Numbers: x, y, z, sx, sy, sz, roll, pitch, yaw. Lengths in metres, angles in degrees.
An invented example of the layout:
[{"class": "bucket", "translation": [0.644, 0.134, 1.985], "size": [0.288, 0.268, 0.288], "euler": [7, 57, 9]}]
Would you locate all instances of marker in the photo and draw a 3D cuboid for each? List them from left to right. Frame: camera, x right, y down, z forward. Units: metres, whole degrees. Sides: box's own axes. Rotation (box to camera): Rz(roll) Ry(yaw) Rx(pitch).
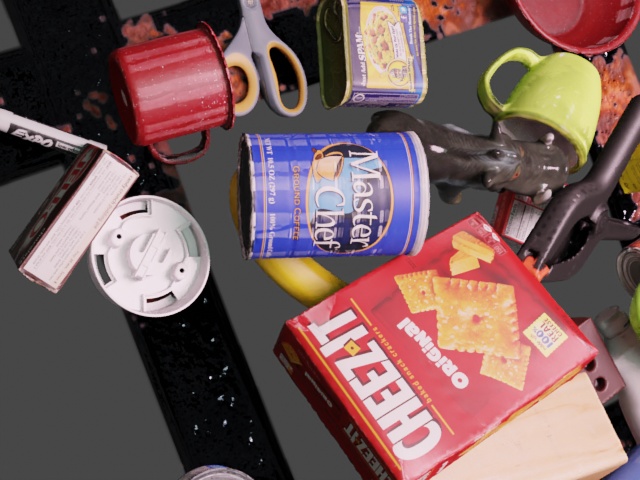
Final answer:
[{"class": "marker", "translation": [-0.234, -0.089, 0.867], "size": [0.121, 0.020, 0.020], "euler": [20, 78, -19]}]

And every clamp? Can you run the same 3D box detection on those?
[{"class": "clamp", "translation": [0.248, -0.034, 0.980], "size": [0.209, 0.036, 0.164], "euler": [-31, 133, -38]}]

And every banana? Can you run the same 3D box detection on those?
[{"class": "banana", "translation": [-0.022, 0.009, 0.933], "size": [0.069, 0.037, 0.198], "euler": [-39, 100, -20]}]

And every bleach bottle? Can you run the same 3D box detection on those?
[{"class": "bleach bottle", "translation": [0.345, 0.179, 1.052], "size": [0.102, 0.068, 0.251], "euler": [-38, 97, -20]}]

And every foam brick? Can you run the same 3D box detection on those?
[{"class": "foam brick", "translation": [0.244, 0.119, 1.021], "size": [0.053, 0.051, 0.078], "euler": [-32, 97, -22]}]

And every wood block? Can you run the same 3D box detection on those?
[{"class": "wood block", "translation": [0.150, 0.197, 0.942], "size": [0.205, 0.091, 0.090], "euler": [-12, 65, -22]}]

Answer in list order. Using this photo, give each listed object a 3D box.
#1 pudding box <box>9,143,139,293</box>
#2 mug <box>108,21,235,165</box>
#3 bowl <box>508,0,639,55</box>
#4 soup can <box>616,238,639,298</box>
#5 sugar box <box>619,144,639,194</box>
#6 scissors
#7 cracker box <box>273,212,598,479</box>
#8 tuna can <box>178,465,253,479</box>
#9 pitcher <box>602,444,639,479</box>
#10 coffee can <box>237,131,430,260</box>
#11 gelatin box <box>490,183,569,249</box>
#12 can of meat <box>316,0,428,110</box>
[{"class": "pudding box", "translation": [-0.193, -0.020, 0.830], "size": [0.039, 0.090, 0.113], "euler": [34, 86, -21]}, {"class": "mug", "translation": [-0.123, -0.116, 0.884], "size": [0.081, 0.093, 0.117], "euler": [-17, 127, -18]}, {"class": "bowl", "translation": [0.237, -0.252, 1.048], "size": [0.161, 0.055, 0.162], "euler": [4, 79, -22]}, {"class": "soup can", "translation": [0.356, 0.015, 1.068], "size": [0.102, 0.069, 0.068], "euler": [-28, 96, -21]}, {"class": "sugar box", "translation": [0.371, -0.089, 1.024], "size": [0.093, 0.176, 0.048], "euler": [-34, 98, -21]}, {"class": "scissors", "translation": [-0.077, -0.196, 0.941], "size": [0.096, 0.016, 0.202], "euler": [-27, 95, -22]}, {"class": "cracker box", "translation": [0.096, 0.092, 0.887], "size": [0.213, 0.072, 0.164], "euler": [-29, 69, -24]}, {"class": "tuna can", "translation": [-0.088, 0.231, 0.888], "size": [0.086, 0.034, 0.086], "euler": [2, 84, -22]}, {"class": "pitcher", "translation": [0.253, 0.294, 0.949], "size": [0.242, 0.149, 0.145], "euler": [-43, 88, -16]}, {"class": "coffee can", "translation": [0.007, -0.036, 0.862], "size": [0.140, 0.103, 0.103], "euler": [-1, 86, -10]}, {"class": "gelatin box", "translation": [0.212, -0.024, 1.033], "size": [0.089, 0.030, 0.073], "euler": [20, 81, -19]}, {"class": "can of meat", "translation": [0.047, -0.170, 0.967], "size": [0.083, 0.058, 0.102], "euler": [-2, 86, -24]}]
